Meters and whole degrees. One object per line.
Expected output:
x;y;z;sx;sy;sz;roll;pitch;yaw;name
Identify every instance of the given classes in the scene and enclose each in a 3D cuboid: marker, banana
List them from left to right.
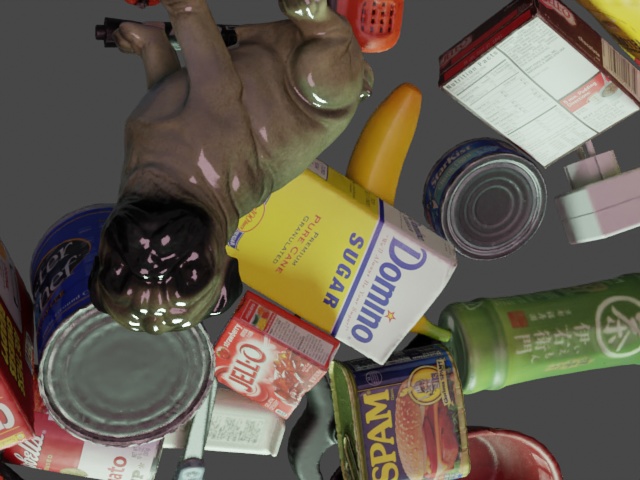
-0.081;-0.129;0.678;0.121;0.020;0.020;0;113;-16;marker
0.047;-0.013;0.757;0.069;0.037;0.198;-12;114;-6;banana

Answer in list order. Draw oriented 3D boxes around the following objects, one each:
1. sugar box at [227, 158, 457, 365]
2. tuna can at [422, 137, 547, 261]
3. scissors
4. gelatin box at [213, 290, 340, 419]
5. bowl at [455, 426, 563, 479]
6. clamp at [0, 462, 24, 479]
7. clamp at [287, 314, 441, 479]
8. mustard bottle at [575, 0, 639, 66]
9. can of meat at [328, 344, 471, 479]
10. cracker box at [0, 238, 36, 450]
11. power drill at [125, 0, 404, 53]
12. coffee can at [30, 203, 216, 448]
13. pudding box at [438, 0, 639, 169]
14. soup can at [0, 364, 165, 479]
-0.005;0.001;0.716;0.176;0.048;0.093;32;110;-8;sugar box
0.120;-0.029;0.774;0.086;0.034;0.086;-6;115;-15;tuna can
-0.080;0.174;0.787;0.096;0.016;0.202;14;125;-28;scissors
-0.037;0.082;0.741;0.073;0.030;0.089;30;142;-3;gelatin box
0.113;0.208;0.866;0.162;0.055;0.162;-6;115;-14;bowl
-0.227;0.207;0.731;0.164;0.036;0.210;9;141;-25;clamp
0.011;0.131;0.812;0.120;0.039;0.171;17;104;-12;clamp
0.247;-0.133;0.731;0.191;0.096;0.058;38;93;-28;mustard bottle
0.057;0.130;0.767;0.083;0.057;0.102;-9;100;-13;can of meat
-0.237;0.001;0.607;0.072;0.164;0.213;-22;117;-4;cracker box
-0.029;-0.207;0.637;0.187;0.057;0.184;-1;108;-15;power drill
-0.128;0.049;0.674;0.102;0.140;0.103;-6;115;-14;coffee can
0.150;-0.108;0.724;0.113;0.039;0.090;34;135;-25;pudding box
-0.157;0.123;0.713;0.102;0.068;0.068;13;109;-13;soup can
